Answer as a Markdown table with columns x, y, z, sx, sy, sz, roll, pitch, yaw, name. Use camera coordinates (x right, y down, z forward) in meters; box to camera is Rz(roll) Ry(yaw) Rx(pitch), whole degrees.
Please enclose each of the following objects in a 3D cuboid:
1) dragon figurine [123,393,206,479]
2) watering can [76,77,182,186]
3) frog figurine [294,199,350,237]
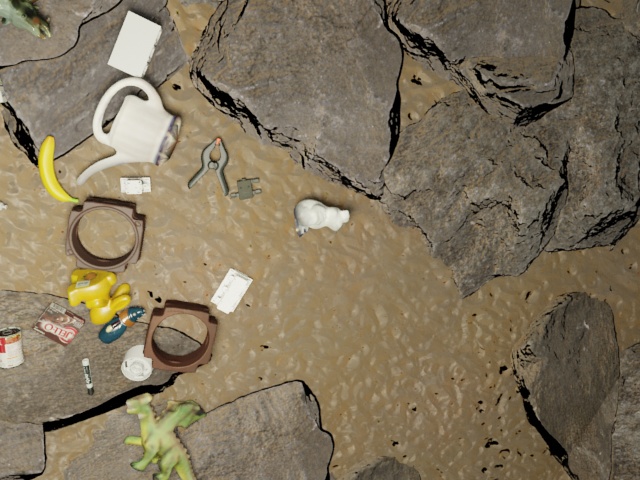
| x | y | z | sx | sy | sz | roll | pitch | yaw | name |
| --- | --- | --- | --- | --- | --- | --- | --- | --- | --- |
| -0.466 | 0.636 | 1.655 | 0.406 | 0.244 | 0.123 | 40 | -6 | -19 | dragon figurine |
| -0.523 | -0.272 | 1.430 | 0.223 | 0.344 | 0.106 | 24 | 15 | -17 | watering can |
| 0.005 | -0.079 | 1.568 | 0.159 | 0.124 | 0.137 | -18 | -11 | 12 | frog figurine |
